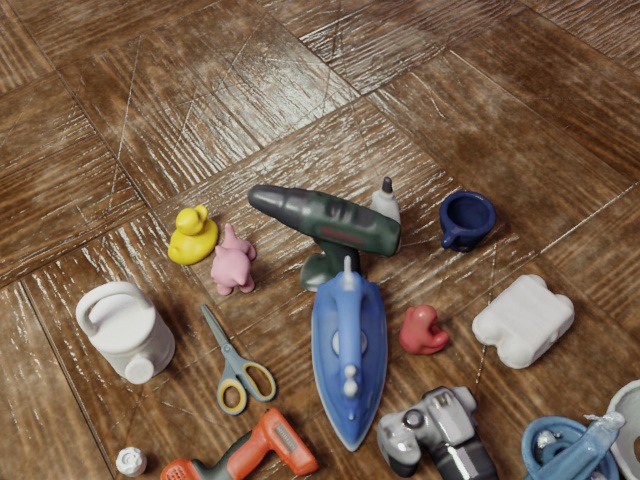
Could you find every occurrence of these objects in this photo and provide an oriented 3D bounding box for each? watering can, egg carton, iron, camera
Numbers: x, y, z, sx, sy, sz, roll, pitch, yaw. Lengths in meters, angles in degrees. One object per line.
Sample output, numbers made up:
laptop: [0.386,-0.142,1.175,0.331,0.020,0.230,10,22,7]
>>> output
watering can: [-0.278,0.128,0.829,0.172,0.194,0.101,34,64,23]
egg carton: [0.313,0.124,0.877,0.150,0.069,0.107,-38,62,-20]
iron: [0.044,0.156,0.826,0.118,0.141,0.258,-2,56,2]
camera: [0.165,0.278,0.762,0.143,0.101,0.136,-21,58,-11]

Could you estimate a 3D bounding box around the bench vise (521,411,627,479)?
bench vise: [0.290,0.291,0.675,0.121,0.220,0.208,22,60,17]

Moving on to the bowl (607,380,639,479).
bowl: [0.456,0.277,0.764,0.167,0.075,0.167,-1,56,2]

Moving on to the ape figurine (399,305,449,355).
ape figurine: [0.156,0.130,0.868,0.076,0.092,0.077,-22,57,-11]

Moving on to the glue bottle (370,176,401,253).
glue bottle: [0.107,-0.047,0.940,0.037,0.173,0.078,-20,57,-10]

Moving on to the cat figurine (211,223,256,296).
cat figurine: [-0.144,0.033,0.933,0.067,0.118,0.127,-6,56,-1]

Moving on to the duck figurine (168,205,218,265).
duck figurine: [-0.225,-0.015,0.988,0.077,0.086,0.105,26,61,19]

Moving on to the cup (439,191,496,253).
cup: [0.234,-0.012,0.958,0.091,0.095,0.118,31,63,22]

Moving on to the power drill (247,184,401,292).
power drill: [0.008,0.003,0.890,0.229,0.208,0.075,9,57,9]
